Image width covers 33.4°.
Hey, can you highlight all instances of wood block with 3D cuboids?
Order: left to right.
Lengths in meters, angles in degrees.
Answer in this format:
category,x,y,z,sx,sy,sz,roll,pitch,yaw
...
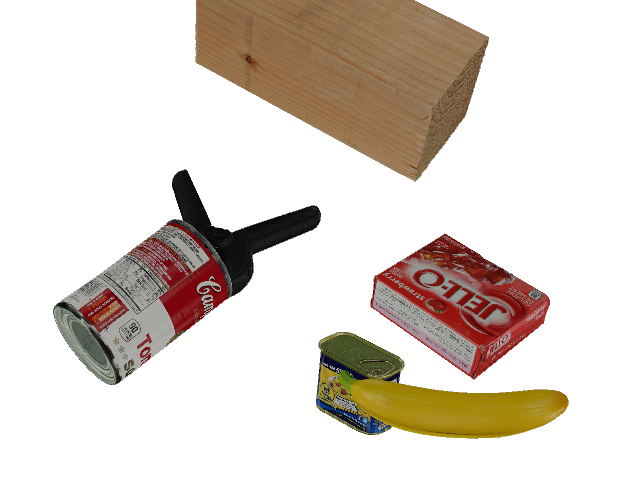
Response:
category,x,y,z,sx,sy,sz,roll,pitch,yaw
wood block,0.012,-0.146,0.826,0.206,0.090,0.091,30,-33,14

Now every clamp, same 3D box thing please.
category,x,y,z,sx,sy,sz,roll,pitch,yaw
clamp,-0.112,0.001,1.069,0.165,0.036,0.209,19,39,15

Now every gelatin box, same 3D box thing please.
category,x,y,z,sx,sy,sz,roll,pitch,yaw
gelatin box,0.089,0.039,0.682,0.089,0.030,0.073,34,45,31

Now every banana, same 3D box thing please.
category,x,y,z,sx,sy,sz,roll,pitch,yaw
banana,0.112,0.136,0.887,0.198,0.037,0.069,8,33,0

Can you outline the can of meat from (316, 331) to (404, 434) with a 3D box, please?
category,x,y,z,sx,sy,sz,roll,pitch,yaw
can of meat,0.043,0.166,1.234,0.102,0.084,0.057,24,30,36

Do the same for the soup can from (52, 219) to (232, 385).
category,x,y,z,sx,sy,sz,roll,pitch,yaw
soup can,-0.119,0.041,0.719,0.102,0.068,0.069,-38,20,-27
